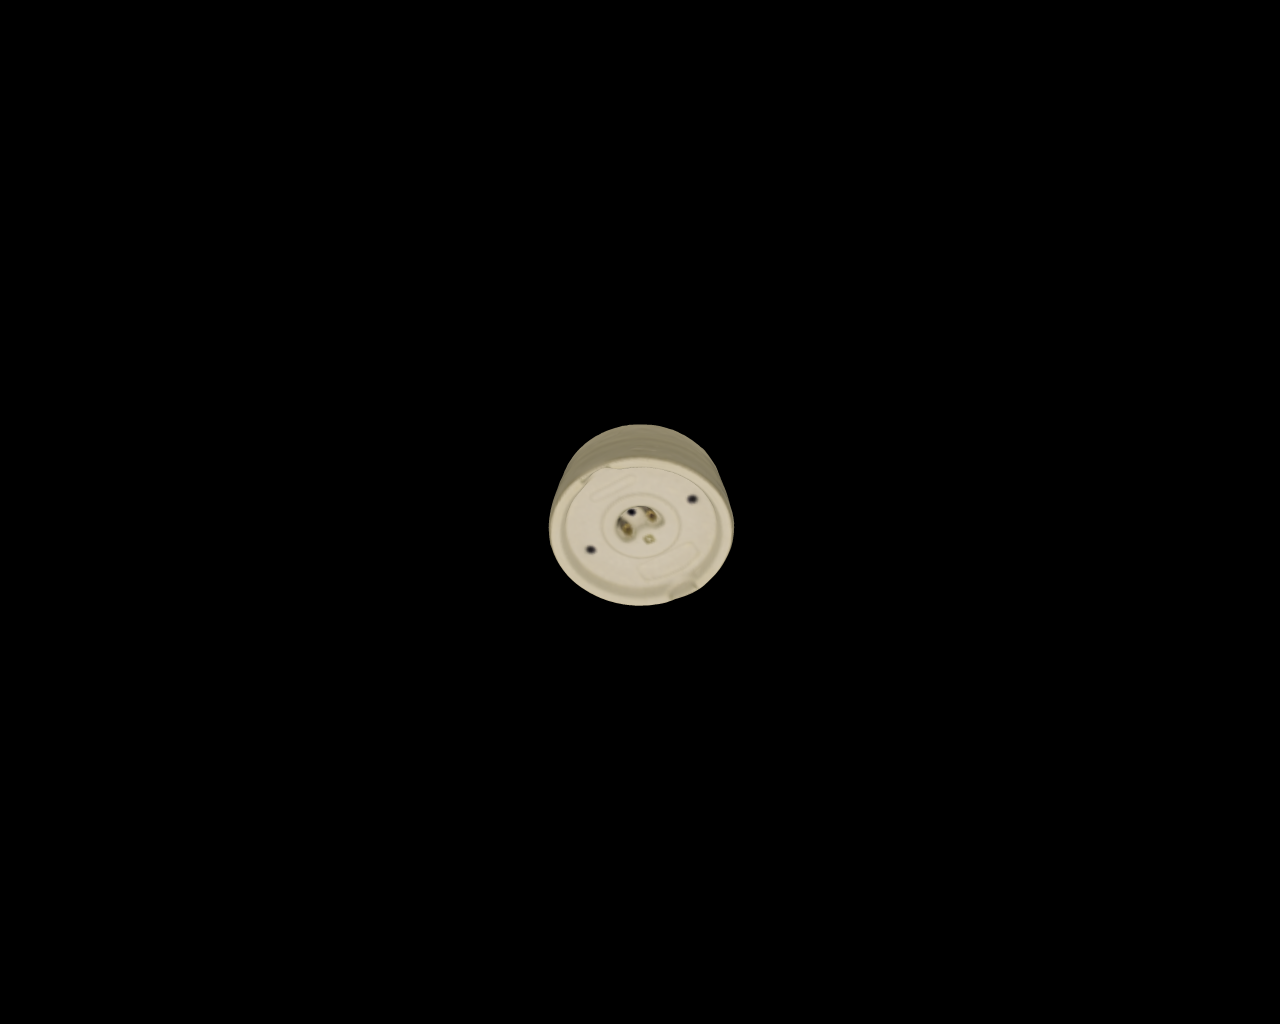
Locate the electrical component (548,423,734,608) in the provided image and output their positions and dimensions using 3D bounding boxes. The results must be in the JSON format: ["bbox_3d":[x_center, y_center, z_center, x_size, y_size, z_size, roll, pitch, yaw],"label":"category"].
[{"bbox_3d":[0.001,-0.003,0.650,0.108,0.108,0.060,0,34,0],"label":"electrical component"}]
